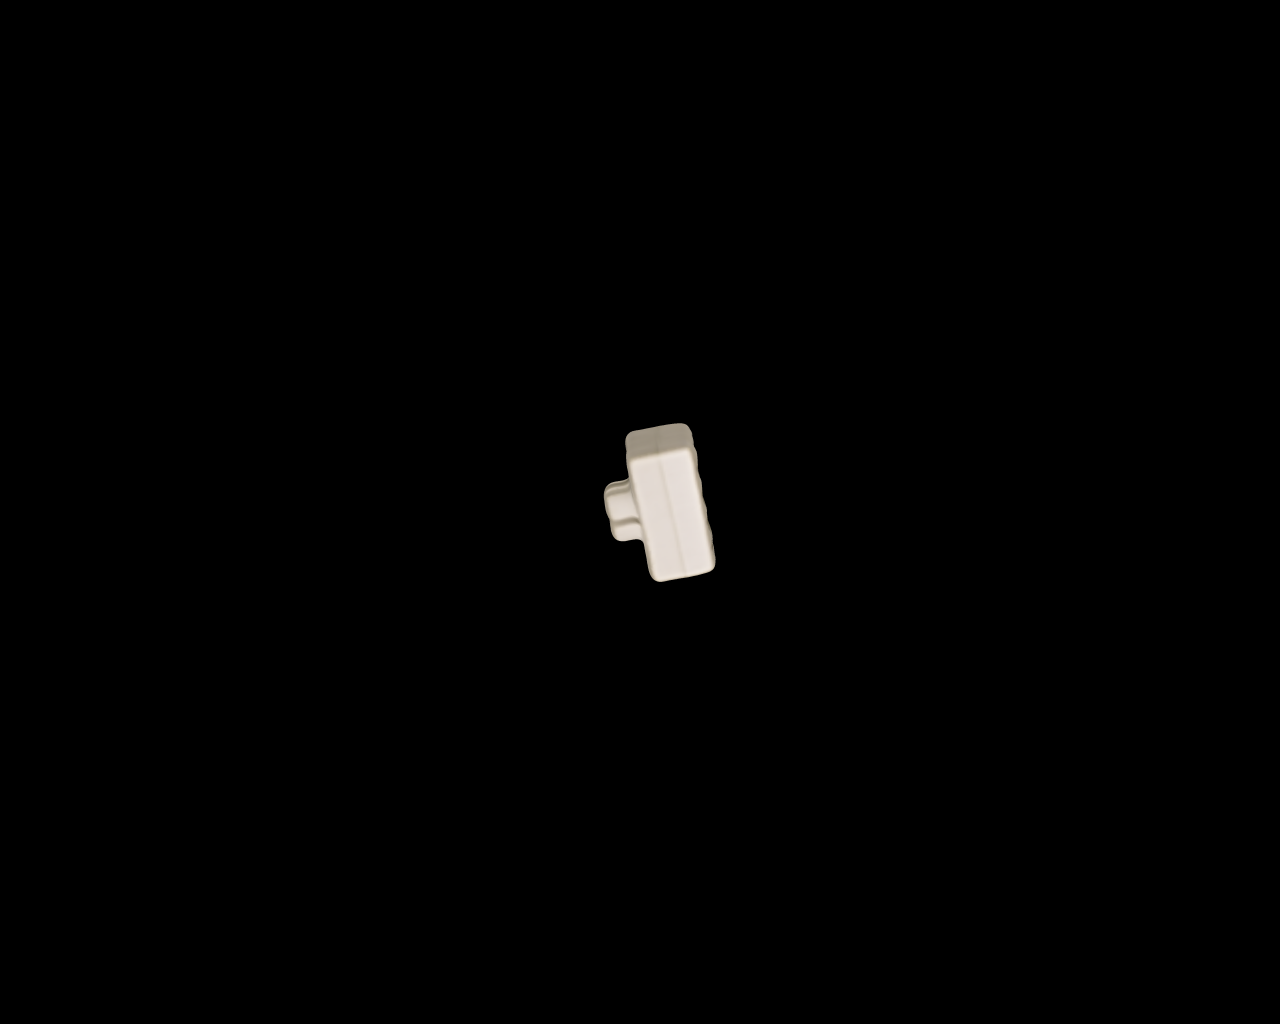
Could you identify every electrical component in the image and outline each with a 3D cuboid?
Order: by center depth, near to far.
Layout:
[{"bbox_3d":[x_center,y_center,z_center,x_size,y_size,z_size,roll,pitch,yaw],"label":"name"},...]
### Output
[{"bbox_3d":[0.001,-0.003,0.650,0.076,0.083,0.047,-11,24,5],"label":"electrical component"}]
